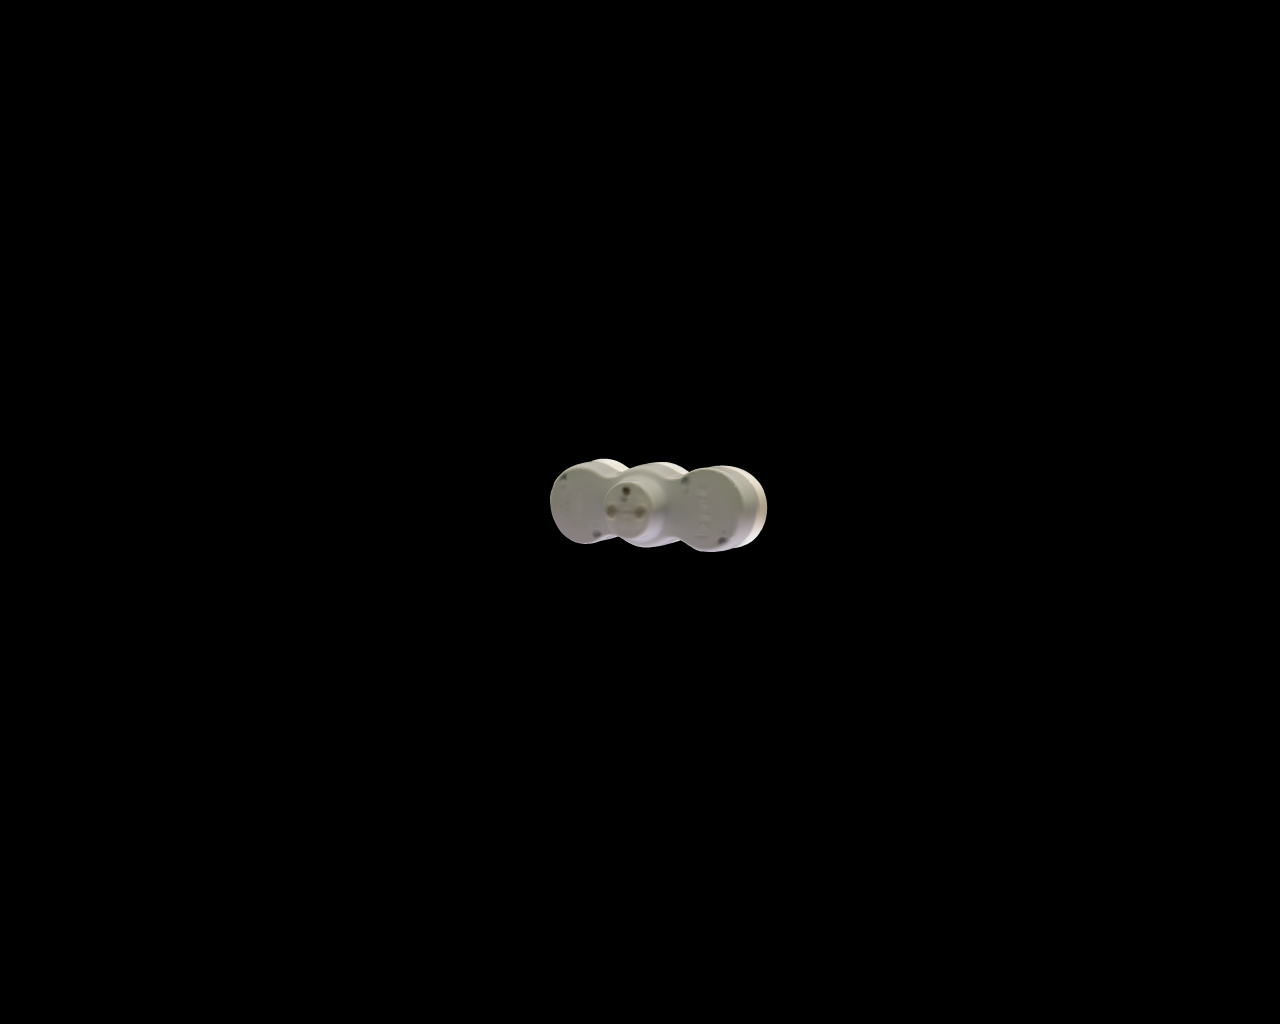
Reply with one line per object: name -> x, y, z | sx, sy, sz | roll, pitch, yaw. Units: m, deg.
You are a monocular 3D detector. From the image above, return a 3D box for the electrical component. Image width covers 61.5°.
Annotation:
electrical component -> 0.001, -0.003, 0.650 | 0.138, 0.052, 0.074 | 4, 8, 29
